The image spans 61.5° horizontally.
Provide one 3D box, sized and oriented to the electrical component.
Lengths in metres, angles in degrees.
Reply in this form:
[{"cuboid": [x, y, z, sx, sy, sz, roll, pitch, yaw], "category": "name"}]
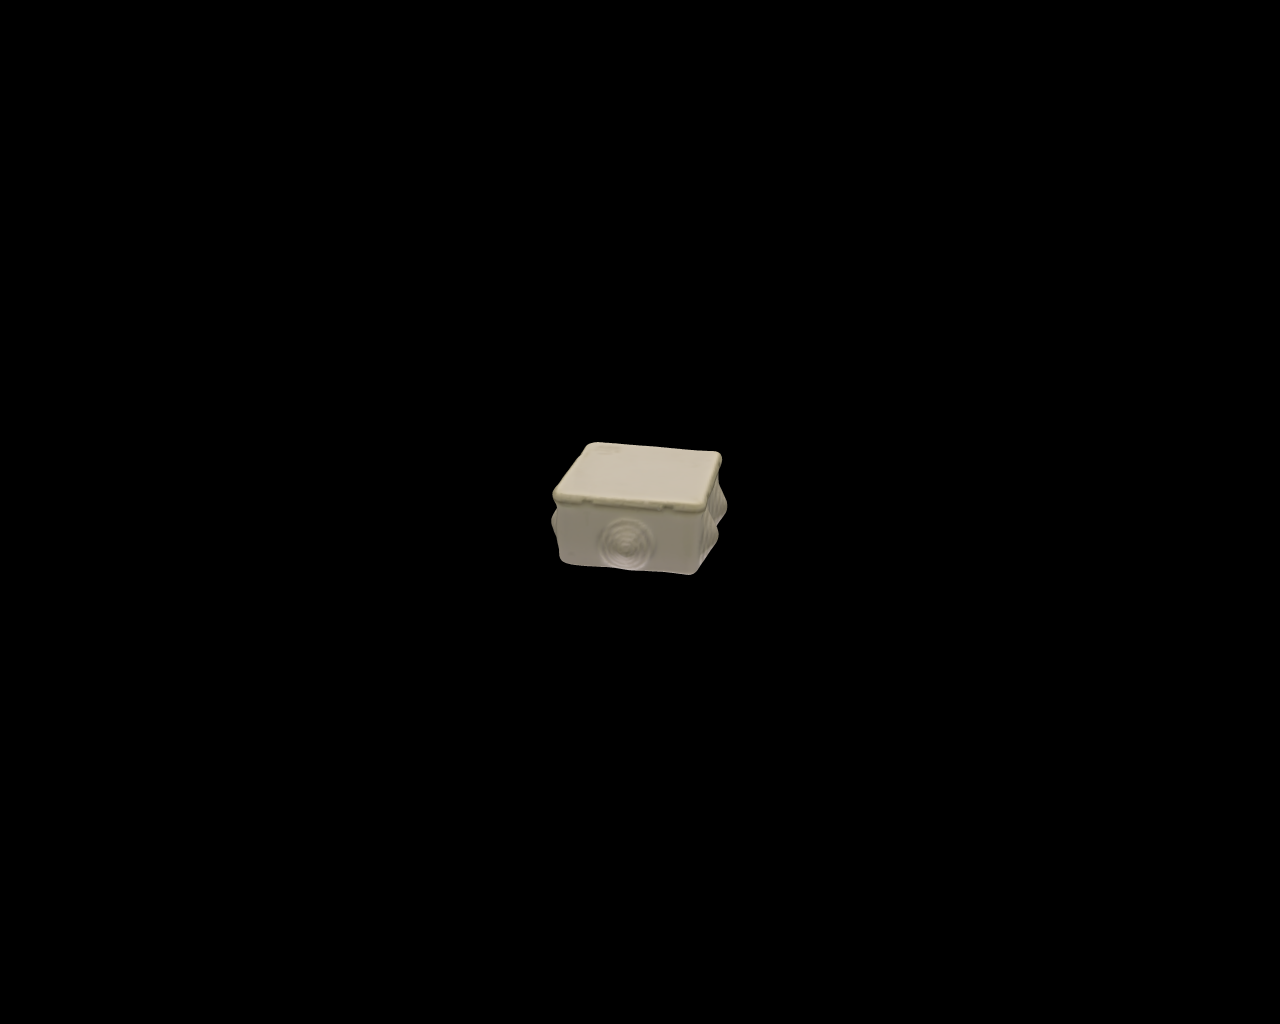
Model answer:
[{"cuboid": [0.001, -0.003, 0.650, 0.100, 0.048, 0.100, 5, 25, 10], "category": "electrical component"}]
